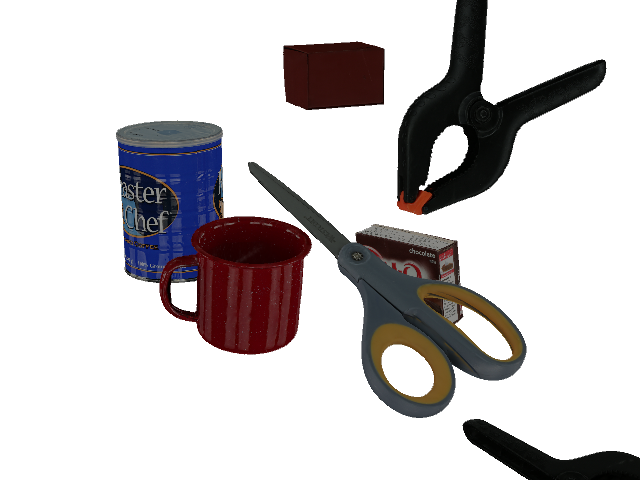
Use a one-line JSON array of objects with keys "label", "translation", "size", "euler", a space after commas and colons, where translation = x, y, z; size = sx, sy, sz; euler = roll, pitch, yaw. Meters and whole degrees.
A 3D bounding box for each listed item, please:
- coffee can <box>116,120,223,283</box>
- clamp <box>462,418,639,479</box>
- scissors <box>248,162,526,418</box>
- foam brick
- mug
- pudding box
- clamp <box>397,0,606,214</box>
[{"label": "coffee can", "translation": [-0.146, -0.040, 1.054], "size": [0.103, 0.140, 0.103], "euler": [0, 17, 0]}, {"label": "clamp", "translation": [0.199, 0.217, 0.869], "size": [0.210, 0.036, 0.164], "euler": [3, 37, 24]}, {"label": "scissors", "translation": [0.015, 0.027, 0.588], "size": [0.202, 0.016, 0.096], "euler": [29, 52, 18]}, {"label": "foam brick", "translation": [0.012, -0.147, 0.951], "size": [0.078, 0.051, 0.053], "euler": [-7, 19, -23]}, {"label": "mug", "translation": [-0.067, 0.037, 0.834], "size": [0.117, 0.081, 0.093], "euler": [-3, 25, -17]}, {"label": "pudding box", "translation": [0.091, 0.037, 1.105], "size": [0.114, 0.090, 0.039], "euler": [11, 28, 40]}, {"label": "clamp", "translation": [0.117, -0.086, 0.730], "size": [0.120, 0.171, 0.039], "euler": [26, 3, -5]}]
